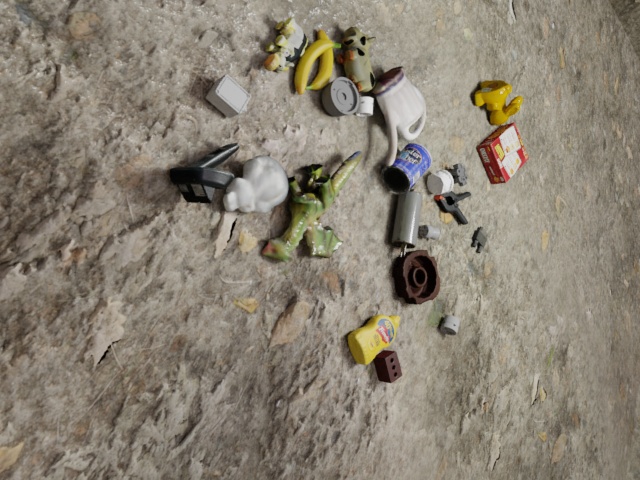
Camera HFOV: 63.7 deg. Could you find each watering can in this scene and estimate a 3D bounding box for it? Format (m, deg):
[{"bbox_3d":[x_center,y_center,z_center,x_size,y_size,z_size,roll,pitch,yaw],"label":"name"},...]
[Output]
[{"bbox_3d":[0.236,-0.396,1.588,0.221,0.103,0.355,54,47,-21],"label":"watering can"}]

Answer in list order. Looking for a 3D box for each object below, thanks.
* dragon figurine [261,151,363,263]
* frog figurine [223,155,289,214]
[{"bbox_3d":[0.004,-0.070,1.390,0.416,0.123,0.238,-30,121,-36],"label":"dragon figurine"},{"bbox_3d":[-0.157,-0.128,1.236,0.161,0.123,0.135,-27,122,-49],"label":"frog figurine"}]
